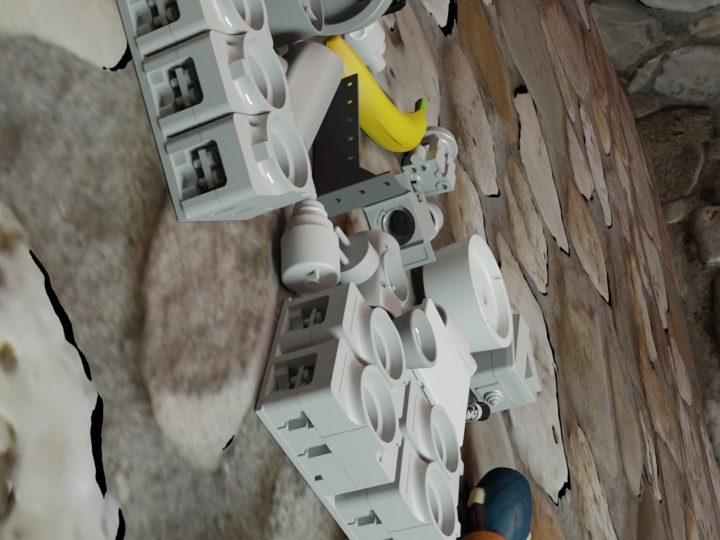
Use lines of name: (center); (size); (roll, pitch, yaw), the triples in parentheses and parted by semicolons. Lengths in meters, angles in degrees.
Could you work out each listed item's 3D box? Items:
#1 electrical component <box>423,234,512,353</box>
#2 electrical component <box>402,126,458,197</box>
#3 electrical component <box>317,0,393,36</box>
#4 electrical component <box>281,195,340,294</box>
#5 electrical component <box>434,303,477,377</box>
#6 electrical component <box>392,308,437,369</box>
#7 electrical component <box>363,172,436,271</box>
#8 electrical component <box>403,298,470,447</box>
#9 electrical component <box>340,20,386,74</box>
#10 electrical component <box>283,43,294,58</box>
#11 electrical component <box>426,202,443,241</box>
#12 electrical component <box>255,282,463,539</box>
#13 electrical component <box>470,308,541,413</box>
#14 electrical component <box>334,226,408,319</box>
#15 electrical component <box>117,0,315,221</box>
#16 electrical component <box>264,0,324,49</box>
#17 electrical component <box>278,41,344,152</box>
electrical component: (0.094, 0.027, 1.001); (0.108, 0.060, 0.108); (50, 30, -45)
electrical component: (0.072, -0.110, 1.073); (0.066, 0.048, 0.055); (55, 35, -38)
electrical component: (-0.020, -0.241, 0.866); (0.060, 0.108, 0.108); (-30, 102, -75)
electrical component: (-0.035, -0.020, 0.743); (0.040, 0.040, 0.078); (45, 34, -50)
electrical component: (0.072, 0.068, 0.938); (0.081, 0.043, 0.043); (51, 30, -45)
electrical component: (0.018, 0.057, 0.780); (0.044, 0.065, 0.044); (50, 31, -45)
electrical component: (0.037, -0.042, 0.938); (0.064, 0.042, 0.081); (-26, 99, -70)
electrical component: (0.046, 0.085, 0.851); (0.099, 0.048, 0.099); (62, 23, -26)
electrical component: (0.003, -0.206, 0.978); (0.062, 0.043, 0.043); (53, 28, -45)
electrical component: (-0.047, -0.151, 0.823); (0.035, 0.035, 0.061); (40, 36, -55)
electrical component: (0.056, -0.045, 0.993); (0.046, 0.040, 0.040); (-25, 97, -74)
electrical component: (0.010, 0.111, 0.726); (0.186, 0.060, 0.105); (59, 25, -32)
electrical component: (0.141, 0.094, 1.064); (0.061, 0.061, 0.096); (55, 27, -38)
electrical component: (0.000, 0.000, 0.809); (0.079, 0.044, 0.077); (53, 28, -39)
electrical component: (-0.084, -0.110, 0.662); (0.089, 0.062, 0.150); (-9, 82, -69)
electrical component: (-0.060, -0.216, 0.795); (0.099, 0.064, 0.099); (44, 36, -44)
electrical component: (-0.058, -0.128, 0.755); (0.079, 0.044, 0.077); (33, 59, -20)
